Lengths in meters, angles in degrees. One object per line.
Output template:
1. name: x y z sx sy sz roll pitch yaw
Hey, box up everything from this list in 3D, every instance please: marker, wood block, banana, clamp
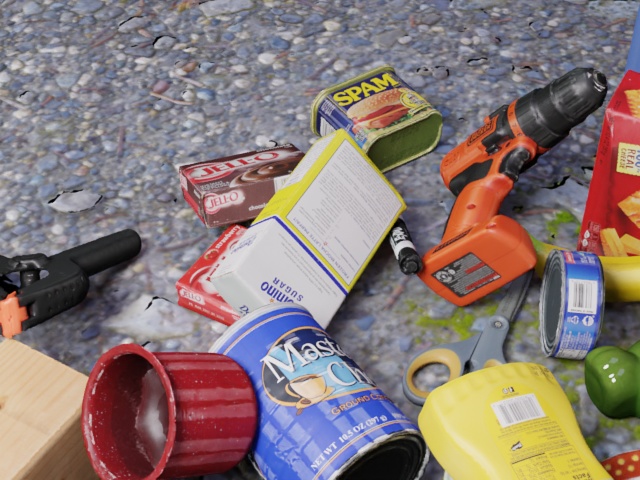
1. marker: 0.069 0.003 0.896 0.020 0.020 0.121 -1 18 -3
2. wood block: -0.233 0.173 0.694 0.091 0.090 0.205 22 47 22
3. banana: 0.258 0.021 0.864 0.198 0.069 0.037 -1 50 26
4. clamp: -0.235 0.030 0.833 0.164 0.036 0.210 -4 14 1

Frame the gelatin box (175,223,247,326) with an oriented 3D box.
1. gelatin box: -0.066 0.031 0.890 0.073 0.030 0.089 22 47 22

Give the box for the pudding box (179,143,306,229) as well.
1. pudding box: -0.061 -0.050 0.951 0.113 0.039 0.090 -11 23 -17

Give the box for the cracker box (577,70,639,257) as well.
1. cracker box: 0.327 -0.028 0.864 0.214 0.164 0.072 21 49 20

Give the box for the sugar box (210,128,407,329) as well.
1. sugar box: -0.006 0.001 0.868 0.048 0.093 0.176 -19 28 53

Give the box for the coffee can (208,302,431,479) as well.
1. coffee can: -0.007 0.125 0.740 0.102 0.103 0.140 -25 50 -25

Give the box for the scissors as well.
1. scissors: 0.123 0.074 0.860 0.096 0.016 0.201 8 44 8

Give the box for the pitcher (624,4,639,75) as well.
1. pitcher: 0.335 -0.169 0.955 0.145 0.243 0.149 -3 38 0

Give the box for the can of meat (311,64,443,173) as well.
1. can of meat: 0.056 -0.114 1.029 0.102 0.057 0.084 -25 52 -24

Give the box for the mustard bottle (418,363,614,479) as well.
1. mustard bottle: 0.141 0.167 0.648 0.096 0.058 0.192 -8 50 -25

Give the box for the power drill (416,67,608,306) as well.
1. power drill: 0.157 -0.046 0.889 0.057 0.185 0.187 37 48 -14

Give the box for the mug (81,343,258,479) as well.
1. mug: -0.102 0.122 0.700 0.081 0.117 0.093 7 45 -48

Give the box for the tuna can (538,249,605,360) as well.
1. tuna can: 0.196 0.051 0.835 0.034 0.086 0.086 5 43 1
